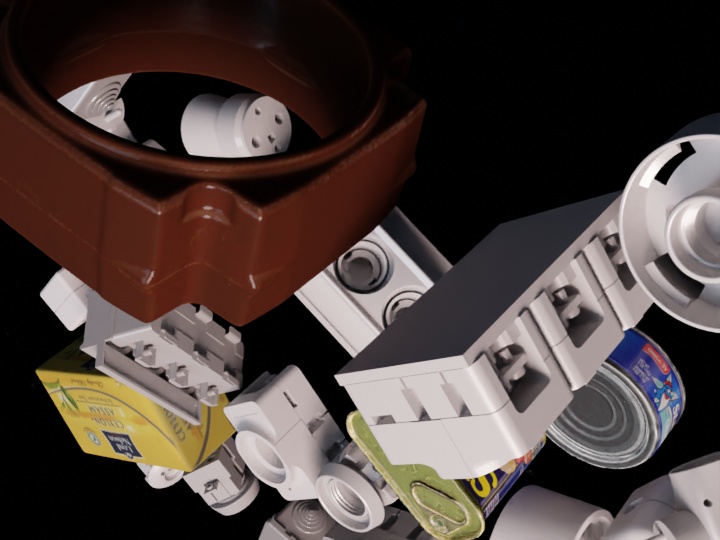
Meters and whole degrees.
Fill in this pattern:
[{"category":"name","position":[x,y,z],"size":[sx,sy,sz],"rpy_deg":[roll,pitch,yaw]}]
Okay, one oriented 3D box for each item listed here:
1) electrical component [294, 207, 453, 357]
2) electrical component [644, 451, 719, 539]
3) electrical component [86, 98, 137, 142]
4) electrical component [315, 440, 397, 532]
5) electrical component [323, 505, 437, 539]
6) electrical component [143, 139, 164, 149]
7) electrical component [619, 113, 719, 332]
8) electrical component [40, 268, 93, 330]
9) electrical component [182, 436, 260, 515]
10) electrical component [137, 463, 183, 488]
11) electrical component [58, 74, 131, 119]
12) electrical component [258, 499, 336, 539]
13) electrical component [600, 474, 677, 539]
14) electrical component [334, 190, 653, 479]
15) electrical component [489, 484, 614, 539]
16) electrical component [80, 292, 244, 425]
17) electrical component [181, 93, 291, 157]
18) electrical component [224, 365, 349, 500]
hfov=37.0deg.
[{"category":"electrical component","position":[0.000,0.000,0.641],"size":[0.121,0.079,0.063],"rpy_deg":[47,172,2]},{"category":"electrical component","position":[0.181,0.142,0.563],"size":[0.043,0.079,0.077],"rpy_deg":[110,140,-77]},{"category":"electrical component","position":[-0.191,-0.109,0.754],"size":[0.076,0.047,0.083],"rpy_deg":[-14,112,49]},{"category":"electrical component","position":[0.005,0.151,0.778],"size":[0.058,0.057,0.078],"rpy_deg":[43,142,7]},{"category":"electrical component","position":[0.022,0.219,0.821],"size":[0.089,0.056,0.050],"rpy_deg":[8,127,41]},{"category":"electrical component","position":[-0.139,-0.039,0.756],"size":[0.089,0.056,0.050],"rpy_deg":[39,141,13]},{"category":"electrical component","position":[0.169,-0.021,0.482],"size":[0.099,0.064,0.099],"rpy_deg":[19,120,36]},{"category":"electrical component","position":[-0.209,-0.011,0.827],"size":[0.075,0.083,0.047],"rpy_deg":[51,142,-3]},{"category":"electrical component","position":[-0.118,0.176,0.924],"size":[0.048,0.066,0.055],"rpy_deg":[-27,113,15]},{"category":"electrical component","position":[-0.188,0.167,0.994],"size":[0.062,0.048,0.048],"rpy_deg":[40,144,32]},{"category":"electrical component","position":[-0.185,-0.152,0.686],"size":[0.099,0.048,0.099],"rpy_deg":[46,116,4]},{"category":"electrical component","position":[-0.039,0.243,0.907],"size":[0.100,0.048,0.099],"rpy_deg":[38,141,14]},{"category":"electrical component","position":[0.187,0.174,0.616],"size":[0.095,0.059,0.053],"rpy_deg":[46,142,4]},{"category":"electrical component","position":[0.075,0.031,0.528],"size":[0.089,0.150,0.061],"rpy_deg":[-15,109,50]},{"category":"electrical component","position":[0.124,0.191,0.658],"size":[0.060,0.108,0.108],"rpy_deg":[6,126,34]},{"category":"electrical component","position":[-0.140,0.055,0.793],"size":[0.063,0.078,0.121],"rpy_deg":[-15,147,22]},{"category":"electrical component","position":[-0.076,-0.086,0.662],"size":[0.055,0.045,0.045],"rpy_deg":[8,127,41]},{"category":"electrical component","position":[-0.056,0.127,0.817],"size":[0.050,0.056,0.089],"rpy_deg":[-20,107,51]}]
